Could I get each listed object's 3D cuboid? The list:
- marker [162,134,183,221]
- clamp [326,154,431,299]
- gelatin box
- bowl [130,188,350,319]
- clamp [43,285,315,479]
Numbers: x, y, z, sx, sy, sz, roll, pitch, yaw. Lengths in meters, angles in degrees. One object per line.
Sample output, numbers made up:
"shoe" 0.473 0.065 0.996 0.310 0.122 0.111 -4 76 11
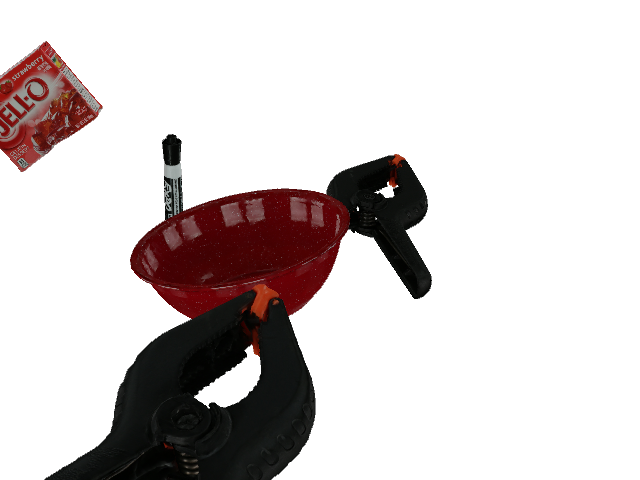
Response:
"marker" -0.146 -0.048 1.061 0.020 0.121 0.020 2 29 -1
"clamp" 0.050 -0.019 0.959 0.165 0.036 0.209 20 34 20
"gelatin box" -0.242 -0.112 0.900 0.089 0.073 0.030 -33 21 14
"bowl" -0.053 0.019 0.779 0.162 0.055 0.162 -10 24 4
"clamp" -0.042 0.086 0.402 0.120 0.039 0.171 24 49 17
